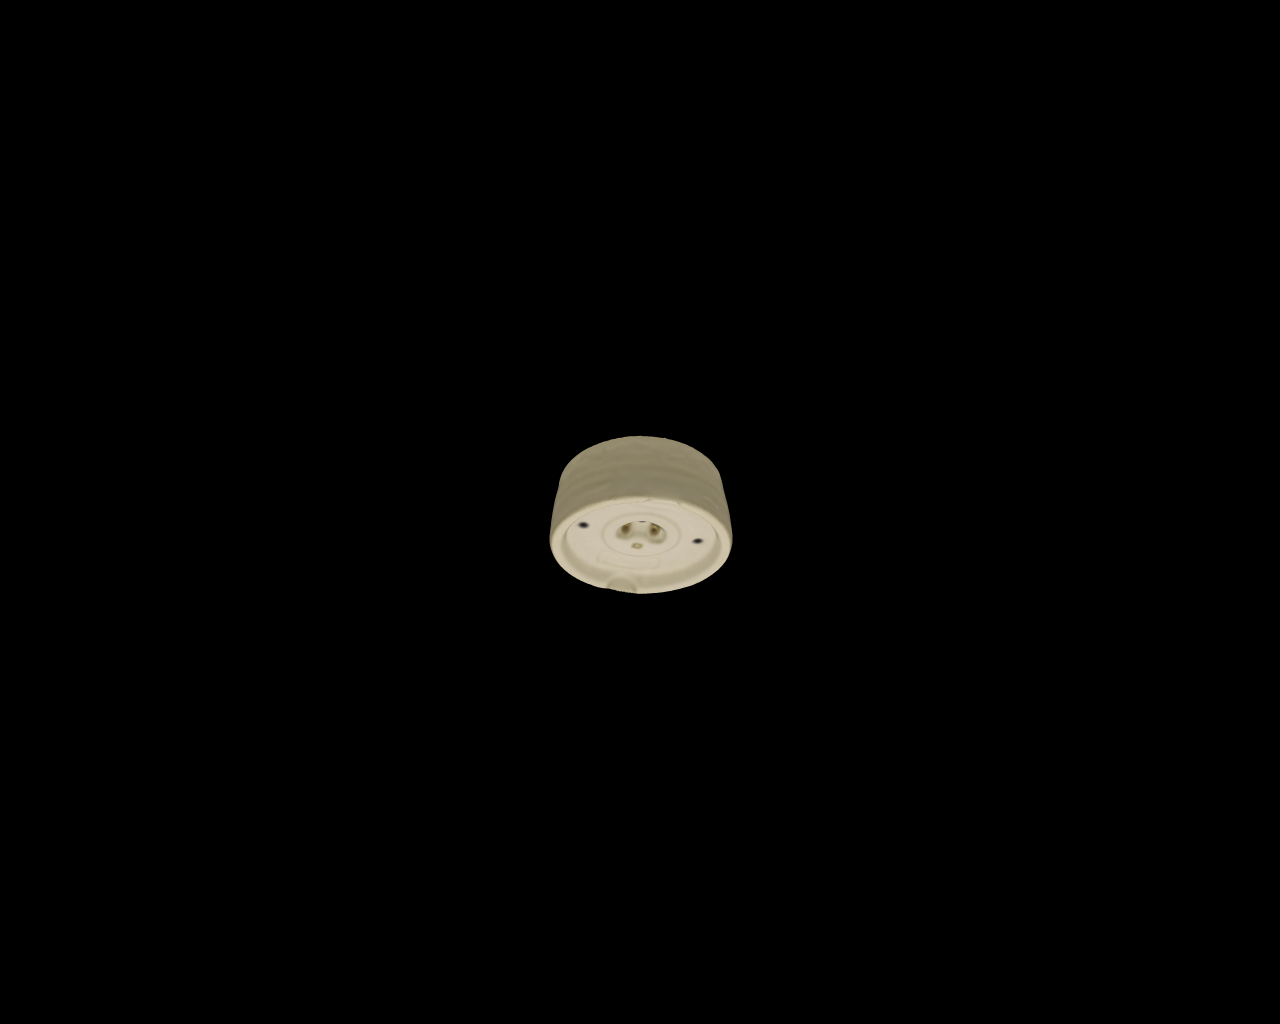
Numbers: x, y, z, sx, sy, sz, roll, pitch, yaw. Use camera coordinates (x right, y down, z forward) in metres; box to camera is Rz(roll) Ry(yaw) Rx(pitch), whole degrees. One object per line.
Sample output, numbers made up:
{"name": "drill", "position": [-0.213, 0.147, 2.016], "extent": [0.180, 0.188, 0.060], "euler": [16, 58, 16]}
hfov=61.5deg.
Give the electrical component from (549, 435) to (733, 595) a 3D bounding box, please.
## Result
{"name": "electrical component", "position": [0.001, -0.003, 0.650], "extent": [0.108, 0.060, 0.108], "euler": [0, -35, 0]}
